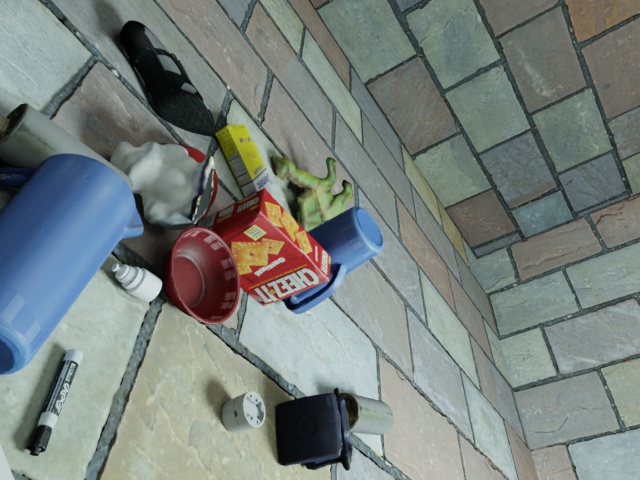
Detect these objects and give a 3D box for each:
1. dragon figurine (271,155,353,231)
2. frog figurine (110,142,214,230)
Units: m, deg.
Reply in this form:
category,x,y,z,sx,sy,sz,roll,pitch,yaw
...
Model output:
category,x,y,z,sx,sy,sz,roll,pitch,yaw
dragon figurine,0.004,-0.071,1.405,0.407,0.121,0.247,57,41,-12
frog figurine,-0.259,-0.092,0.839,0.123,0.159,0.137,-67,171,-89
